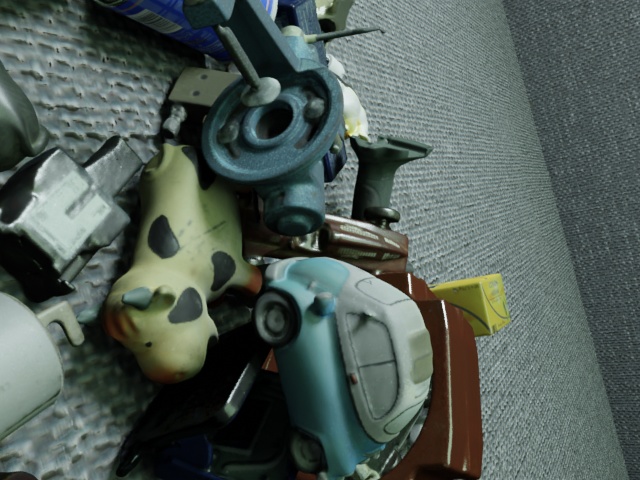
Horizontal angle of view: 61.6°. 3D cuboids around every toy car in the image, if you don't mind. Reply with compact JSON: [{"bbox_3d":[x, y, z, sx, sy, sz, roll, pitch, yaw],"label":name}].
[{"bbox_3d":[0.087,0.205,0.653,0.202,0.056,0.073,-42,104,-42],"label":"toy car"},{"bbox_3d":[0.025,0.082,0.379,0.109,0.103,0.161,7,68,-60],"label":"toy car"},{"bbox_3d":[-0.001,-0.002,0.535,0.202,0.053,0.089,11,79,-14],"label":"toy car"}]

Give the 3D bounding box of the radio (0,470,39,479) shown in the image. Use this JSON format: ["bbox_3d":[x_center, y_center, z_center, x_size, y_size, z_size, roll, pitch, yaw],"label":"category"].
[{"bbox_3d":[-0.192,0.228,0.221,0.131,0.073,0.229,62,35,-19],"label":"radio"}]

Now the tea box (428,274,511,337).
[{"bbox_3d":[0.148,0.093,0.702,0.098,0.170,0.068,-3,82,-59],"label":"tea box"}]

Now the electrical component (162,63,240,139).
[{"bbox_3d":[-0.100,-0.126,0.514,0.045,0.078,0.102,92,2,-55],"label":"electrical component"}]

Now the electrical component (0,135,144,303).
[{"bbox_3d":[-0.176,-0.025,0.372,0.074,0.048,0.119,52,39,-32],"label":"electrical component"}]

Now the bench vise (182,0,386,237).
[{"bbox_3d":[-0.039,-0.130,0.428,0.240,0.129,0.223,51,43,-56],"label":"bench vise"}]

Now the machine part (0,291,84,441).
[{"bbox_3d":[-0.211,0.092,0.244,0.243,0.079,0.079,-39,110,-54],"label":"machine part"}]

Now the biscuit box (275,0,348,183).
[{"bbox_3d":[-0.022,-0.165,0.602,0.063,0.059,0.202,-56,141,-49],"label":"biscuit box"}]

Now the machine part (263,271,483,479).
[{"bbox_3d":[0.038,0.140,0.486,0.087,0.201,0.201,38,47,-47],"label":"machine part"}]

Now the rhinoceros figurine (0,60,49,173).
[{"bbox_3d":[-0.223,-0.122,0.284,0.073,0.112,0.190,-50,127,-50],"label":"rhinoceros figurine"}]

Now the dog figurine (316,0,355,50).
[{"bbox_3d":[-0.047,-0.344,0.666,0.172,0.121,0.190,82,-14,-70],"label":"dog figurine"}]

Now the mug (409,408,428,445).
[{"bbox_3d":[0.156,0.249,0.736,0.107,0.081,0.109,60,34,-31],"label":"mug"}]

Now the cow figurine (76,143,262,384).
[{"bbox_3d":[-0.111,0.013,0.421,0.127,0.085,0.195,25,54,-48],"label":"cow figurine"}]

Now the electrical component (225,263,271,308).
[{"bbox_3d":[-0.055,0.045,0.500,0.063,0.094,0.021,66,15,-64],"label":"electrical component"}]

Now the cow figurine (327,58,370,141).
[{"bbox_3d":[0.005,-0.193,0.694,0.167,0.068,0.098,48,36,-40],"label":"cow figurine"}]

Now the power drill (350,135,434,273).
[{"bbox_3d":[0.073,-0.025,0.671,0.232,0.086,0.207,-11,123,-52],"label":"power drill"}]

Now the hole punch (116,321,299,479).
[{"bbox_3d":[-0.066,0.131,0.410,0.092,0.116,0.142,53,35,-21],"label":"hole punch"}]
